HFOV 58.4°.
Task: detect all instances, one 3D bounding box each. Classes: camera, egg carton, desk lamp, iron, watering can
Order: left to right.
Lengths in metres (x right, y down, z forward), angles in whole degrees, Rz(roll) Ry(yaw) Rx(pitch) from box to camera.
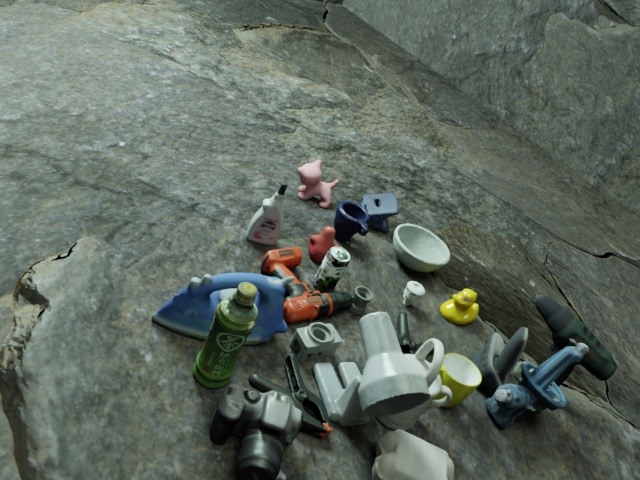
[{"bbox_3d":[-0.177,0.112,1.096,0.259,0.141,0.118,6,38,-28],"label":"iron"},{"bbox_3d":[-0.103,0.311,0.916,0.143,0.100,0.137,21,34,-8],"label":"camera"},{"bbox_3d":[0.088,0.247,1.031,0.118,0.213,0.202,5,39,-29],"label":"desk lamp"},{"bbox_3d":[0.171,0.264,1.082,0.173,0.194,0.100,10,37,-24],"label":"watering can"},{"bbox_3d":[0.164,0.403,1.003,0.150,0.069,0.107,25,33,-2],"label":"egg carton"}]

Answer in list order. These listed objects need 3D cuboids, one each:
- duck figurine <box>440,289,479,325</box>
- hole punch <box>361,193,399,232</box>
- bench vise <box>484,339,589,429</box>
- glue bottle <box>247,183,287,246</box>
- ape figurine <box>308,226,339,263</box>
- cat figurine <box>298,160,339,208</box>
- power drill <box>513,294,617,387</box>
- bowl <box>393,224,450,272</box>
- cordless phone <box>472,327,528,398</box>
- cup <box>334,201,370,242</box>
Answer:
[{"bbox_3d":[0.366,0.162,1.452,0.105,0.086,0.077,8,38,-26],"label":"duck figurine"},{"bbox_3d":[0.166,-0.089,1.649,0.101,0.091,0.108,15,35,-17],"label":"hole punch"},{"bbox_3d":[0.465,0.308,1.201,0.121,0.219,0.208,44,37,24],"label":"bench vise"},{"bbox_3d":[-0.113,-0.065,1.351,0.078,0.173,0.037,11,36,-22],"label":"glue bottle"},{"bbox_3d":[0.013,0.005,1.416,0.077,0.092,0.076,32,34,8],"label":"ape figurine"},{"bbox_3d":[-0.010,-0.167,1.609,0.128,0.117,0.067,19,34,-11],"label":"cat figurine"},{"bbox_3d":[0.548,0.263,1.329,0.229,0.208,0.076,37,35,16],"label":"power drill"},{"bbox_3d":[0.265,0.035,1.565,0.168,0.074,0.167,18,34,-13],"label":"bowl"},{"bbox_3d":[0.419,0.249,1.279,0.094,0.185,0.148,28,33,3],"label":"cordless phone"},{"bbox_3d":[0.081,-0.033,1.512,0.092,0.095,0.117,-4,44,-38],"label":"cup"}]
